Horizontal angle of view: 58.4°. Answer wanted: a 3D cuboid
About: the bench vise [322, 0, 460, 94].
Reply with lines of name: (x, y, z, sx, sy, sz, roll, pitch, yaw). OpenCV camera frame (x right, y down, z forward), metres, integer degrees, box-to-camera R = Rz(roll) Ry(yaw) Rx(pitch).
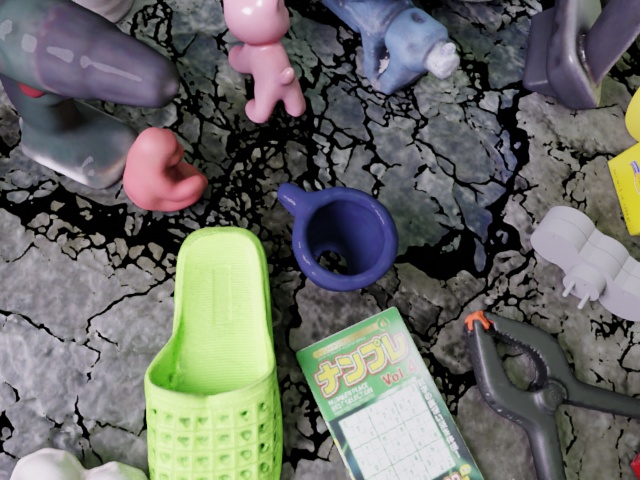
bench vise: (0.078, -0.264, 0.551, 0.207, 0.219, 0.122, 38, 70, 3)

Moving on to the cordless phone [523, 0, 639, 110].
cordless phone: (0.300, -0.240, 0.601, 0.094, 0.185, 0.147, 11, 71, -6)

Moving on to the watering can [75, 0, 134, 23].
watering can: (-0.227, -0.299, 0.522, 0.101, 0.194, 0.173, 40, 70, 5)

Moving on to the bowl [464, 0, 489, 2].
bowl: (0.173, -0.339, 0.669, 0.167, 0.074, 0.167, 3, 72, -9)

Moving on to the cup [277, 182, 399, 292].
cup: (0.005, 0.002, 0.519, 0.117, 0.095, 0.092, 38, 70, 4)

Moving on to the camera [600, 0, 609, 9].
camera: (0.369, -0.367, 0.699, 0.143, 0.100, 0.137, -1, 73, -10)

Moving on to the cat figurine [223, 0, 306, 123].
cat figurine: (-0.054, -0.197, 0.560, 0.067, 0.117, 0.128, -20, 77, -15)

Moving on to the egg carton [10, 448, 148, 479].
egg carton: (-0.193, 0.237, 0.422, 0.107, 0.069, 0.150, 15, 71, -5)

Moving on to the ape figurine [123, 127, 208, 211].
ape figurine: (-0.143, -0.069, 0.517, 0.076, 0.092, 0.078, -23, 78, -16)

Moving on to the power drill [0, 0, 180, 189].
power drill: (-0.210, -0.123, 0.461, 0.229, 0.208, 0.076, 25, 70, -1)
